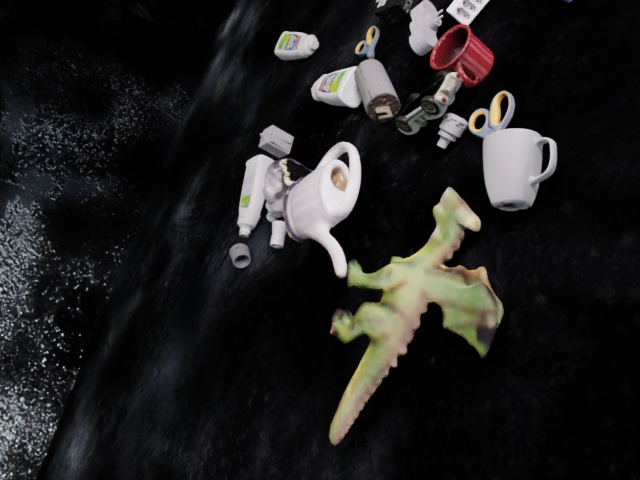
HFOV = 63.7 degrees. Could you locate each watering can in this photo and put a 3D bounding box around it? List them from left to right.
[{"bbox_3d":[0.003,-0.056,1.117,0.221,0.103,0.355,-29,43,46],"label":"watering can"}]

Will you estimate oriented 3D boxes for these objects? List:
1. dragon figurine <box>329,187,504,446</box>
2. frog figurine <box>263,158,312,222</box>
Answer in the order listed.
[{"bbox_3d":[0.149,0.115,0.769,0.242,0.121,0.417,-7,62,46],"label":"dragon figurine"},{"bbox_3d":[-0.100,-0.130,1.334,0.156,0.123,0.140,-50,-1,39],"label":"frog figurine"}]
